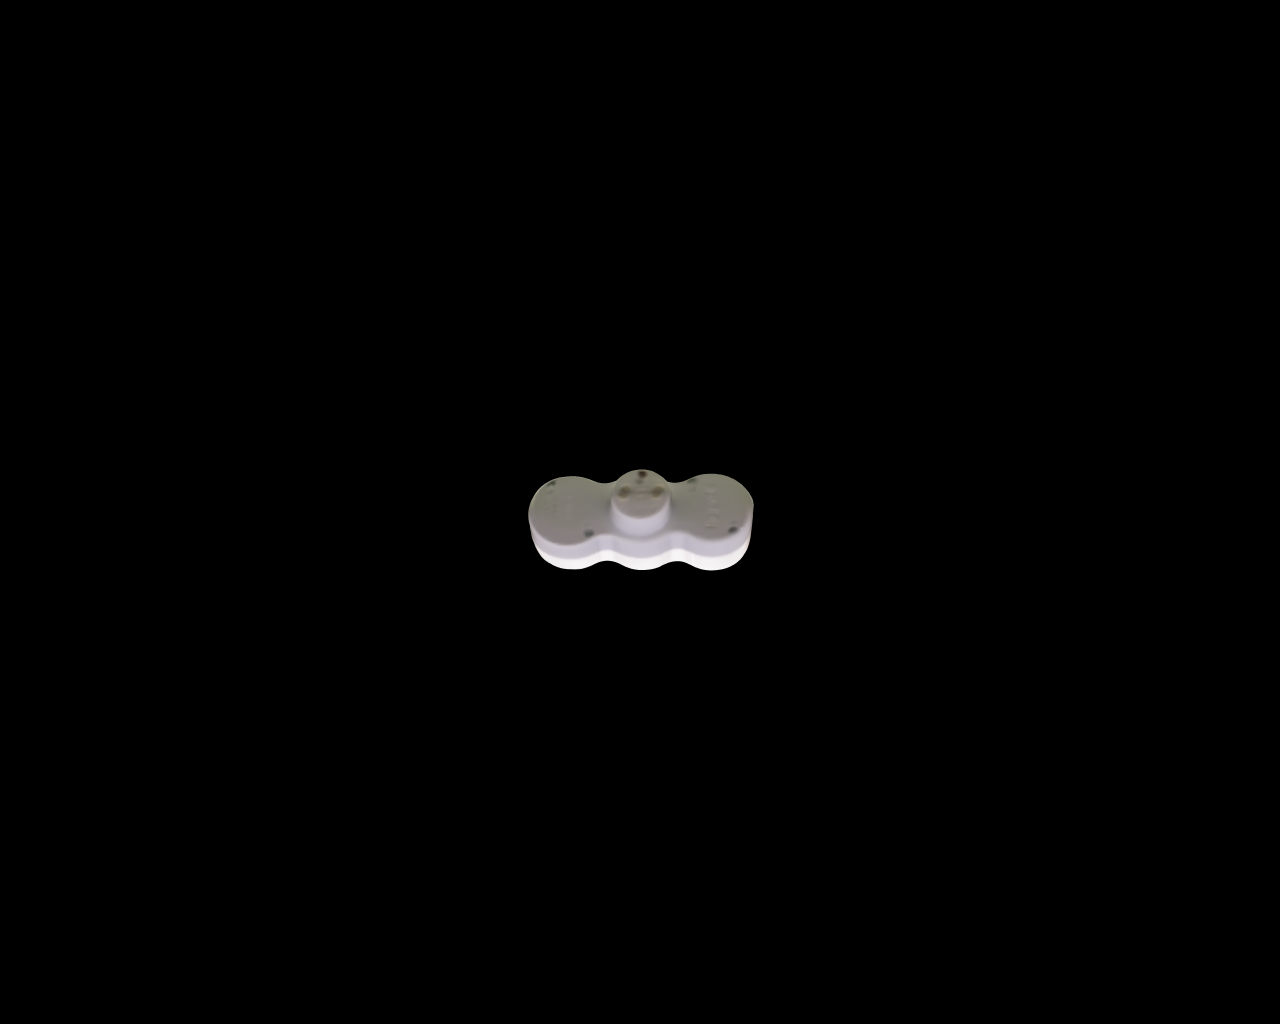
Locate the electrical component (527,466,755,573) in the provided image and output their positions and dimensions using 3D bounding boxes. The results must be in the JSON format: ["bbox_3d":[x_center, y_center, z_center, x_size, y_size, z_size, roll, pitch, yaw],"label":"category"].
[{"bbox_3d":[0.001,-0.003,0.650,0.138,0.052,0.073,0,-32,0],"label":"electrical component"}]
